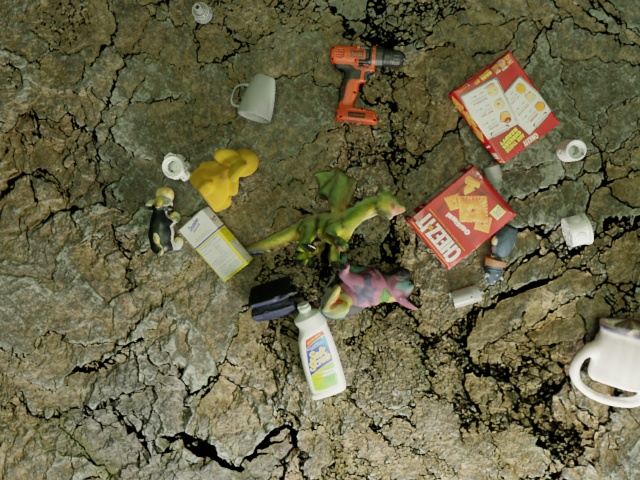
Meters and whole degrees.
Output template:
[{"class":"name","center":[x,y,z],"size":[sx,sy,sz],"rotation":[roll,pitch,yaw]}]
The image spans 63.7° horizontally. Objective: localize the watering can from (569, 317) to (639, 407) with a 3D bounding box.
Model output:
[{"class":"watering can","center":[0.802,0.314,1.285],"size":[0.348,0.104,0.223],"rotation":[11,96,1]}]

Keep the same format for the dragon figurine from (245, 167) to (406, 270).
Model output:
[{"class":"dragon figurine","center":[0.004,-0.063,1.253],"size":[0.410,0.120,0.247],"rotation":[3,64,29]}]
